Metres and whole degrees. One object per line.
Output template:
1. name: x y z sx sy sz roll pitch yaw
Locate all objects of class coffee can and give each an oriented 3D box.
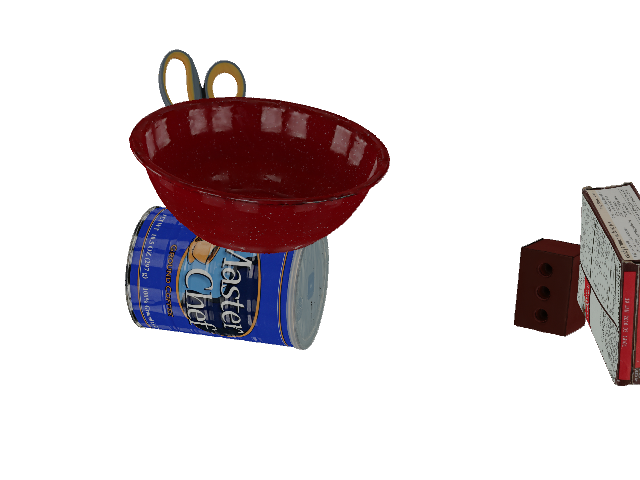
1. coffee can: -0.073 0.029 0.867 0.140 0.103 0.102 6 1 14

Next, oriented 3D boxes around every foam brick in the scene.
1. foam brick: 0.215 0.042 0.984 0.053 0.078 0.051 11 17 32

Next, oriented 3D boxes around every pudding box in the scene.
1. pudding box: 0.195 0.026 0.685 0.039 0.090 0.113 -4 27 0

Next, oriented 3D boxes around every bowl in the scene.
1. bowl: -0.039 -0.037 0.673 0.162 0.055 0.162 5 27 -3

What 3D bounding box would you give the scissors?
1. scissors: -0.101 -0.092 1.040 0.096 0.202 0.016 -17 -2 -25
